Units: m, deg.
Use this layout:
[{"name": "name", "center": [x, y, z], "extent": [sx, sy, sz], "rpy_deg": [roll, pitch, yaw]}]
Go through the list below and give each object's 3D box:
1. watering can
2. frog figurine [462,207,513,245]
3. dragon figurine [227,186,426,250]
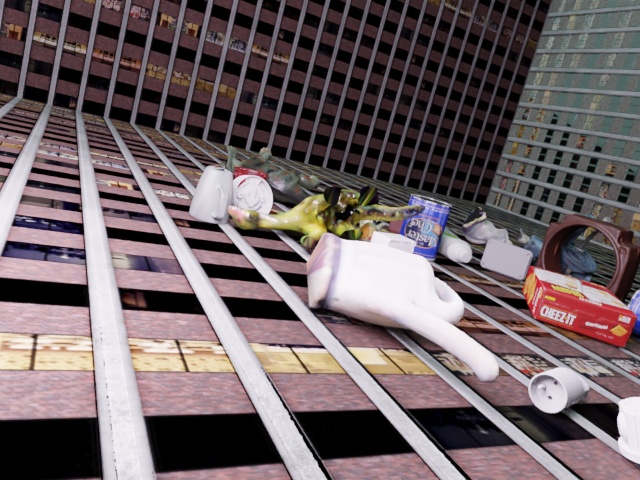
[{"name": "watering can", "center": [0.091, 0.072, 0.684], "extent": [0.224, 0.103, 0.351], "rpy_deg": [13, 12, -4]}, {"name": "frog figurine", "center": [0.556, -0.016, 1.723], "extent": [0.158, 0.123, 0.138], "rpy_deg": [50, -4, -10]}, {"name": "dragon figurine", "center": [0.003, -0.055, 1.098], "extent": [0.411, 0.122, 0.243], "rpy_deg": [-3, 6, -35]}]
